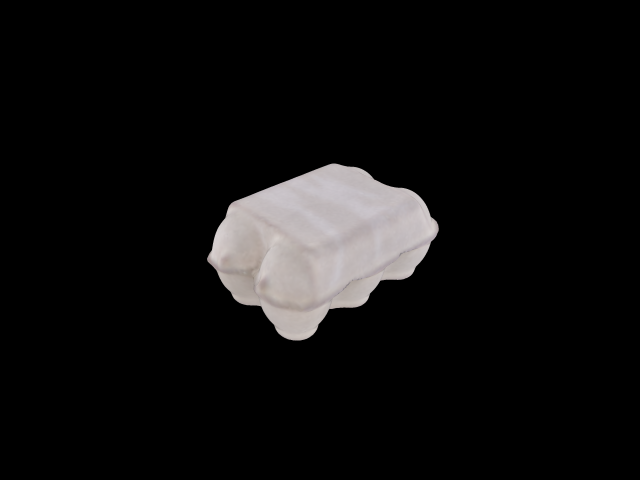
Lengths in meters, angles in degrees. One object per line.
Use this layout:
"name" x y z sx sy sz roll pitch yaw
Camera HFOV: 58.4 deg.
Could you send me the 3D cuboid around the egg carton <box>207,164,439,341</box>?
"egg carton" 0.004 0.001 0.400 0.151 0.069 0.107 -27 41 -35
